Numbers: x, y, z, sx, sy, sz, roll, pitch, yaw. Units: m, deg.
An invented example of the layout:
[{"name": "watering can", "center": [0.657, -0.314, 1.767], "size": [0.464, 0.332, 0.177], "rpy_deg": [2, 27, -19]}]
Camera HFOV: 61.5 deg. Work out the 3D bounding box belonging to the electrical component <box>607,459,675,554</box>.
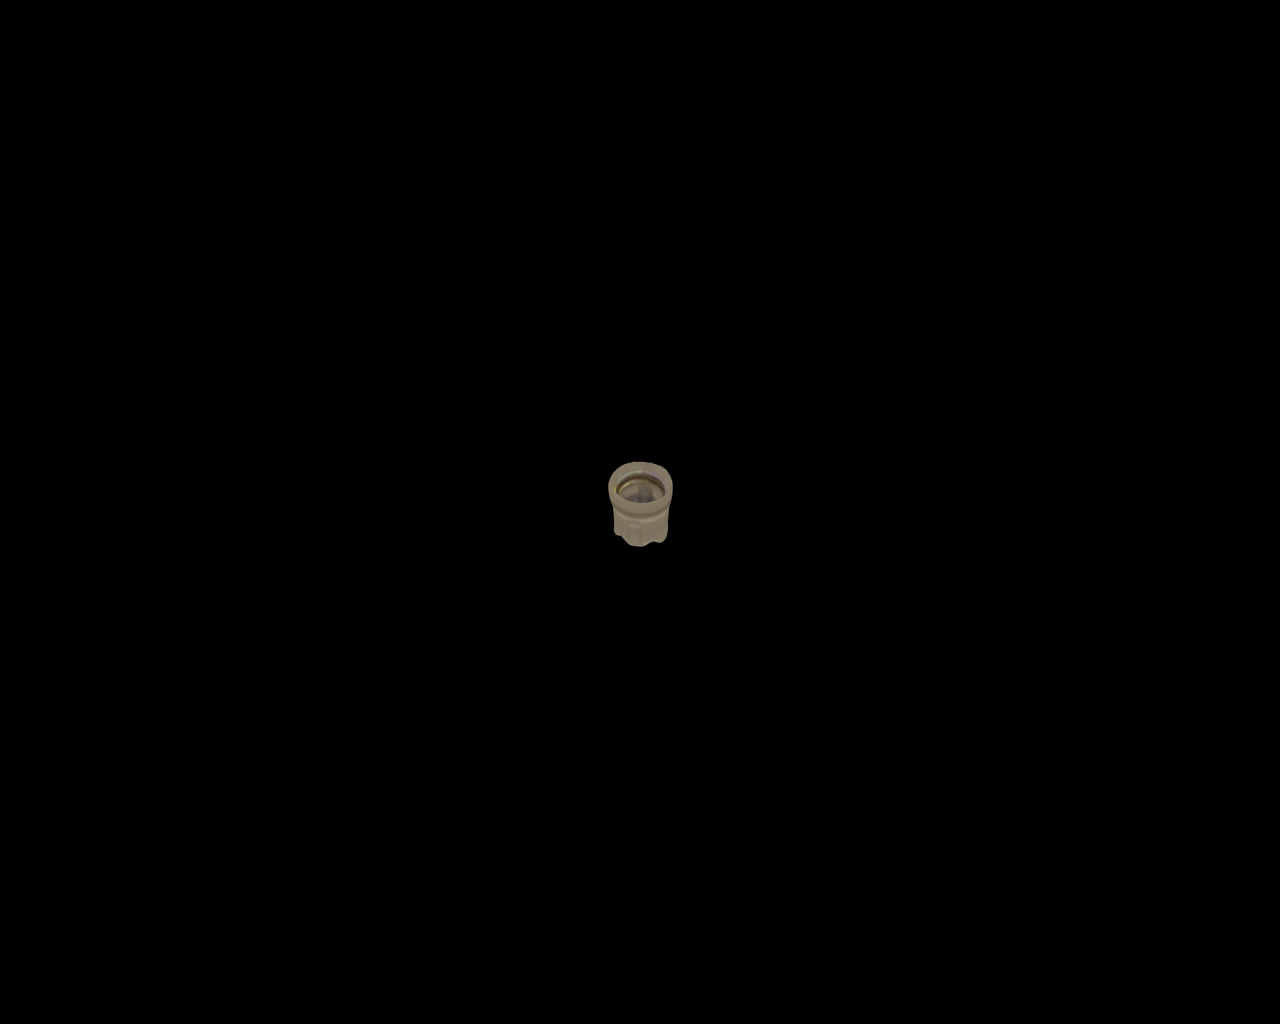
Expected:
[{"name": "electrical component", "center": [0.001, -0.003, 0.650], "size": [0.040, 0.040, 0.046], "rpy_deg": [0, -44, 0]}]
